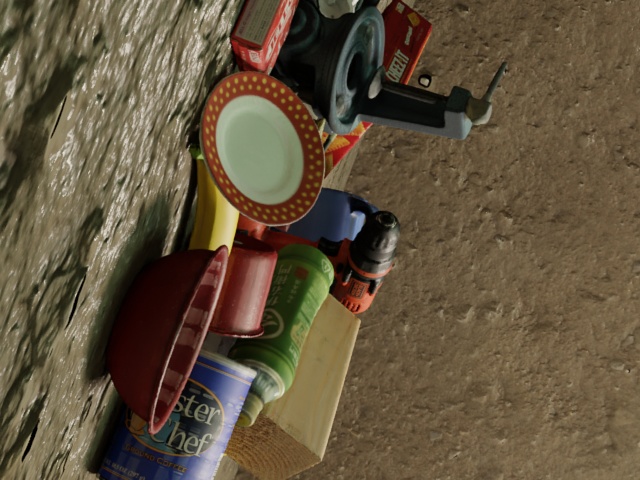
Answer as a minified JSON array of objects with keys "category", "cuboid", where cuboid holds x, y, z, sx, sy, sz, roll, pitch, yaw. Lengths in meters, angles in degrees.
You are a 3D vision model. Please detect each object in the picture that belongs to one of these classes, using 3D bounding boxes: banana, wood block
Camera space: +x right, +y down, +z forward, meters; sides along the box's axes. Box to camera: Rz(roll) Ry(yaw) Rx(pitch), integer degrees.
[{"category":"banana","cuboid":[-0.099,-0.015,0.920,0.069,0.037,0.198,-32,143,-40]},{"category":"wood block","cuboid":[-0.033,0.155,1.187,0.091,0.090,0.206,-34,-156,37]}]

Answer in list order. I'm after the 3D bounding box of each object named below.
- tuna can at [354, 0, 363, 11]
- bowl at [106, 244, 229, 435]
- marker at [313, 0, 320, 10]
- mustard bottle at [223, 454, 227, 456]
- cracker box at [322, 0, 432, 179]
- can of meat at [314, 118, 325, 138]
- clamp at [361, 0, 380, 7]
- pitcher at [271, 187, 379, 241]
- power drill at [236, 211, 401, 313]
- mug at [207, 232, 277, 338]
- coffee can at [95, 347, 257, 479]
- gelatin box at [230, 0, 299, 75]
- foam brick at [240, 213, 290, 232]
[{"category":"tuna can","cuboid":[0.040,-0.320,1.342,0.086,0.034,0.086,23,88,-87]},{"category":"bowl","cuboid":[-0.127,0.070,0.852,0.162,0.055,0.162,22,88,-87]},{"category":"marker","cuboid":[-0.012,-0.228,0.967,0.121,0.020,0.020,77,34,-79]},{"category":"mustard bottle","cuboid":[-0.116,0.200,1.229,0.191,0.096,0.058,-94,-151,-76]},{"category":"cracker box","cuboid":[0.051,-0.198,1.433,0.214,0.072,0.164,-45,-164,46]},{"category":"can of meat","cuboid":[-0.048,-0.079,0.964,0.102,0.084,0.057,105,7,-59]},{"category":"clamp","cuboid":[0.035,-0.275,1.434,0.171,0.039,0.120,-58,-177,-7]},{"category":"pitcher","cuboid":[-0.007,0.051,1.443,0.149,0.145,0.243,139,-40,-79]},{"category":"power drill","cuboid":[-0.008,0.001,1.216,0.185,0.187,0.057,108,5,-54]},{"category":"mug","cuboid":[-0.091,0.035,1.022,0.117,0.093,0.081,-136,-121,-70]},{"category":"coffee can","cuboid":[-0.131,0.167,0.976,0.103,0.103,0.140,90,21,-80]},{"category":"gelatin box","cuboid":[-0.042,-0.185,0.879,0.073,0.030,0.089,91,20,-79]},{"category":"foam brick","cuboid":[-0.057,-0.053,1.038,0.053,0.078,0.051,103,10,-65]}]
